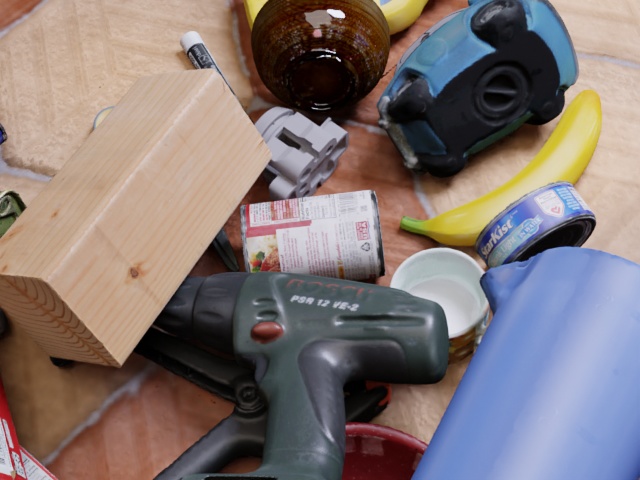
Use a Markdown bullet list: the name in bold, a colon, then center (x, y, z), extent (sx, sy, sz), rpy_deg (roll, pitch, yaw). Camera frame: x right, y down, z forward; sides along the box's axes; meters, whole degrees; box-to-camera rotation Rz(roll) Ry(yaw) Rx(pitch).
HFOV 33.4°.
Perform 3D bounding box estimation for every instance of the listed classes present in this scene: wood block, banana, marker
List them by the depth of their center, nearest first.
- **wood block**: center (-0.135, -0.021, 0.765), extent (0.090, 0.090, 0.205), rpy_deg (2, 47, 41)
- **banana**: center (0.159, -0.049, 0.832), extent (0.197, 0.037, 0.070), rpy_deg (-34, 65, -12)
- **marker**: center (-0.086, -0.130, 0.908), extent (0.020, 0.020, 0.121), rpy_deg (-28, 64, -9)

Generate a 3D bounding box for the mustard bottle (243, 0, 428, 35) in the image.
- **mustard bottle**: center (0.031, -0.214, 0.918), extent (0.191, 0.058, 0.096), rpy_deg (-14, 57, -3)

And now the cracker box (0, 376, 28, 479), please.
- **cracker box**: center (-0.320, 0.144, 0.733), extent (0.214, 0.072, 0.164), rpy_deg (-29, 62, 7)

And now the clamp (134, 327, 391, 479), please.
- **clamp**: center (-0.056, 0.111, 0.768), extent (0.210, 0.036, 0.164), rpy_deg (-13, 56, -5)

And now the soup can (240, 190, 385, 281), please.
- **soup can**: center (-0.005, 0.001, 0.803), extent (0.102, 0.068, 0.068), rpy_deg (-7, 62, 1)

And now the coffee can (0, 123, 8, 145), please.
- **coffee can**: center (-0.338, -0.071, 0.853), extent (0.103, 0.103, 0.140), rpy_deg (36, 71, 21)

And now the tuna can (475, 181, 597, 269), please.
- **tuna can**: center (0.158, -0.003, 0.780), extent (0.086, 0.086, 0.034), rpy_deg (-28, 65, -9)

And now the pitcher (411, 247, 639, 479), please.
- **pitcher**: center (0.141, 0.134, 0.646), extent (0.149, 0.145, 0.242), rpy_deg (-1, 40, 42)

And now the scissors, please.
- **scissors**: center (-0.130, -0.051, 0.872), extent (0.096, 0.016, 0.202), rpy_deg (-14, 62, -1)

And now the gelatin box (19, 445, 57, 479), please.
- **gelatin box**: center (-0.209, 0.188, 0.729), extent (0.089, 0.030, 0.073), rpy_deg (23, 65, 44)

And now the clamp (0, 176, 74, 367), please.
- **clamp**: center (-0.188, 0.008, 0.816), extent (0.039, 0.120, 0.171), rpy_deg (5, 42, 31)

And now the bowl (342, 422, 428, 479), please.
- **bowl**: center (0.024, 0.203, 0.693), extent (0.162, 0.055, 0.162), rpy_deg (2, 54, -2)

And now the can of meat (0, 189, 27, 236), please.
- **can of meat**: center (-0.267, -0.006, 0.814), extent (0.084, 0.102, 0.057), rpy_deg (17, 64, 16)
